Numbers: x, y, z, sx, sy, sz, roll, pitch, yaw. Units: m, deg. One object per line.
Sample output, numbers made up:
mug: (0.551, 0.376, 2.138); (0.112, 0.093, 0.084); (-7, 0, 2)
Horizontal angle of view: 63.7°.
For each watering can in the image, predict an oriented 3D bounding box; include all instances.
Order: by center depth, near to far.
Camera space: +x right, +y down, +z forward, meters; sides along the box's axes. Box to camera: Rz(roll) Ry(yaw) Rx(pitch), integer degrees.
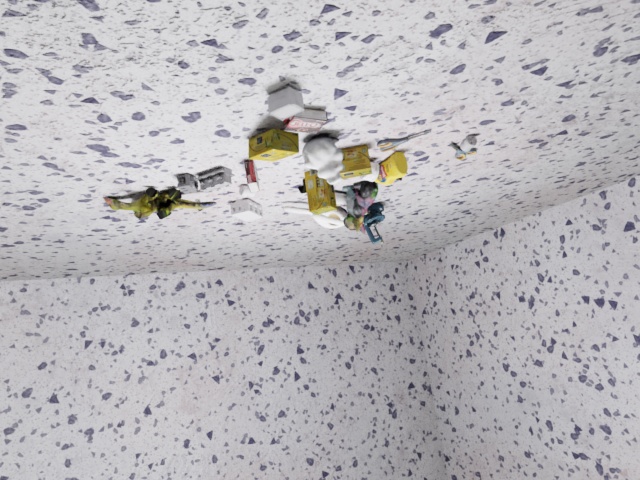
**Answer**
watering can: (0.007, -0.123, 2.443); (0.348, 0.103, 0.226); (15, -169, 5)

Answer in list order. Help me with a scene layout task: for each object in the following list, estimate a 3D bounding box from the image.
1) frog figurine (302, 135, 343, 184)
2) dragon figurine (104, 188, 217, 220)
frog figurine: (0.012, -0.266, 1.735); (0.137, 0.161, 0.121); (-10, 164, 8)
dragon figurine: (-0.647, -0.143, 2.078); (0.410, 0.122, 0.242); (2, -179, -31)
